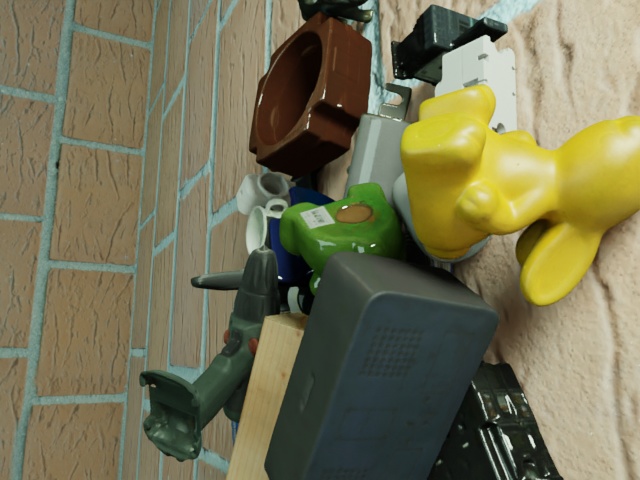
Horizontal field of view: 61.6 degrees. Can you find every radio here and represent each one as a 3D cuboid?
[{"bbox_3d":[0.046,0.129,0.450,0.073,0.131,0.229,51,129,56],"label":"radio"}]

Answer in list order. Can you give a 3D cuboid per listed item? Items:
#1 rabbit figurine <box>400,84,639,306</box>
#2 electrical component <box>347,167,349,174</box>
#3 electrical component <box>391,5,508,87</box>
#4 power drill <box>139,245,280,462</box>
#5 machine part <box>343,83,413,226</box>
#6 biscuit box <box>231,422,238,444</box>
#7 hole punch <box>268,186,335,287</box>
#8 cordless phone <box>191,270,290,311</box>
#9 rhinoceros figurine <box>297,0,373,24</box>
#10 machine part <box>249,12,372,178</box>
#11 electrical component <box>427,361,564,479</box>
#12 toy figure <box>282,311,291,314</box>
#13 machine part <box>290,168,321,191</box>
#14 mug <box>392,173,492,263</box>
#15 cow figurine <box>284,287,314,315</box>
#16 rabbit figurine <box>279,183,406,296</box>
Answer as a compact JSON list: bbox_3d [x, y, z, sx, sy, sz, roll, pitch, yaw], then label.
[{"bbox_3d":[0.156,-0.035,0.395,0.122,0.173,0.162,-49,-51,-64],"label":"rabbit figurine"},{"bbox_3d":[0.056,-0.072,0.720,0.094,0.021,0.063,-144,63,-64],"label":"electrical component"},{"bbox_3d":[0.132,-0.201,0.543,0.119,0.075,0.047,150,121,-63],"label":"electrical component"},{"bbox_3d":[-0.117,0.138,0.635,0.207,0.086,0.231,-43,-38,-63],"label":"power drill"},{"bbox_3d":[0.069,-0.059,0.636,0.079,0.079,0.243,33,113,61],"label":"machine part"},{"bbox_3d":[-0.108,0.367,0.905,0.059,0.063,0.203,-50,42,46],"label":"biscuit box"},{"bbox_3d":[-0.001,-0.002,0.714,0.092,0.116,0.142,120,147,-50],"label":"hole punch"},{"bbox_3d":[-0.125,0.074,0.870,0.147,0.184,0.088,-18,73,61],"label":"cordless phone"},{"bbox_3d":[0.022,-0.353,0.755,0.190,0.112,0.073,-148,69,-69],"label":"rhinoceros figurine"},{"bbox_3d":[-0.015,-0.205,0.786,0.201,0.087,0.201,-19,59,50],"label":"machine part"},{"bbox_3d":[0.132,0.171,0.481,0.115,0.058,0.134,-56,38,39],"label":"electrical component"},{"bbox_3d":[-0.070,0.156,0.881,0.058,0.064,0.154,54,152,-1],"label":"toy figure"},{"bbox_3d":[-0.018,-0.085,0.856,0.084,0.039,0.139,-30,56,51],"label":"machine part"},{"bbox_3d":[0.121,-0.045,0.534,0.109,0.080,0.107,-51,27,8],"label":"mug"},{"bbox_3d":[-0.016,0.055,0.785,0.098,0.068,0.167,-13,76,56],"label":"cow figurine"},{"bbox_3d":[0.051,0.047,0.556,0.159,0.121,0.170,41,149,51],"label":"rabbit figurine"}]
